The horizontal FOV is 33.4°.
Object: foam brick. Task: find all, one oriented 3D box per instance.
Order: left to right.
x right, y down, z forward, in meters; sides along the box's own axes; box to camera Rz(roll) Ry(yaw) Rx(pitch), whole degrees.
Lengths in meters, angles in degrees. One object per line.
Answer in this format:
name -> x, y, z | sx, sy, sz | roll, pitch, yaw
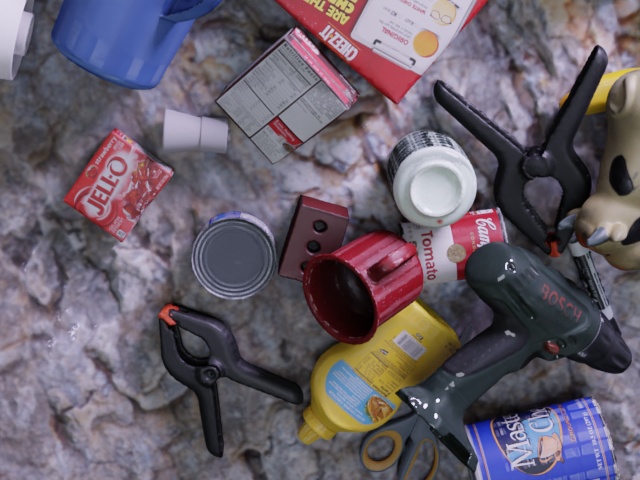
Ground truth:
foam brick -> -0.007, 0.001, 1.064 | 0.053, 0.051, 0.078 | 16, 104, -5

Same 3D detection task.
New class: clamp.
clamp -> -0.099, 0.133, 1.104 | 0.120, 0.039, 0.171 | -28, 104, 4
clamp -> 0.201, -0.081, 1.046 | 0.165, 0.036, 0.210 | -3, 114, 14

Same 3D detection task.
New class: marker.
marker -> 0.284, 0.053, 1.099 | 0.020, 0.020, 0.121 | -23, 104, 5

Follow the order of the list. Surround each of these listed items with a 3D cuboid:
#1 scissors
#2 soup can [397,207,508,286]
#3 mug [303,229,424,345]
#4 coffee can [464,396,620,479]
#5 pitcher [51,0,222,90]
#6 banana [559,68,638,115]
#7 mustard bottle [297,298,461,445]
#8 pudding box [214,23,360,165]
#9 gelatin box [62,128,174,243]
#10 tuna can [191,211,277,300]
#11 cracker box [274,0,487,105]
scissors -> 0.099, 0.175, 1.131 | 0.096, 0.016, 0.202 | 8, 104, -3
soup can -> 0.131, 0.008, 1.060 | 0.102, 0.068, 0.068 | -8, 105, 2
mug -> 0.050, 0.035, 1.004 | 0.093, 0.081, 0.117 | 53, 140, 8
coffee can -> 0.224, 0.226, 1.102 | 0.140, 0.103, 0.103 | -13, 105, 2
pitcher -> -0.138, -0.256, 0.949 | 0.145, 0.149, 0.243 | 27, 106, -8
banana -> 0.336, -0.134, 1.040 | 0.197, 0.037, 0.070 | 13, 104, -4
mustard bottle -> 0.047, 0.141, 1.099 | 0.096, 0.058, 0.192 | 41, 100, -14
pudding box -> -0.032, -0.136, 1.011 | 0.114, 0.039, 0.090 | -34, 104, 36
gelatin box -> -0.200, -0.054, 1.057 | 0.073, 0.030, 0.089 | 37, 101, -10
tuna can -> -0.086, 0.015, 1.075 | 0.086, 0.034, 0.086 | 0, 105, -1
cracker box -> 0.078, -0.261, 0.985 | 0.164, 0.072, 0.214 | 40, 102, -9
